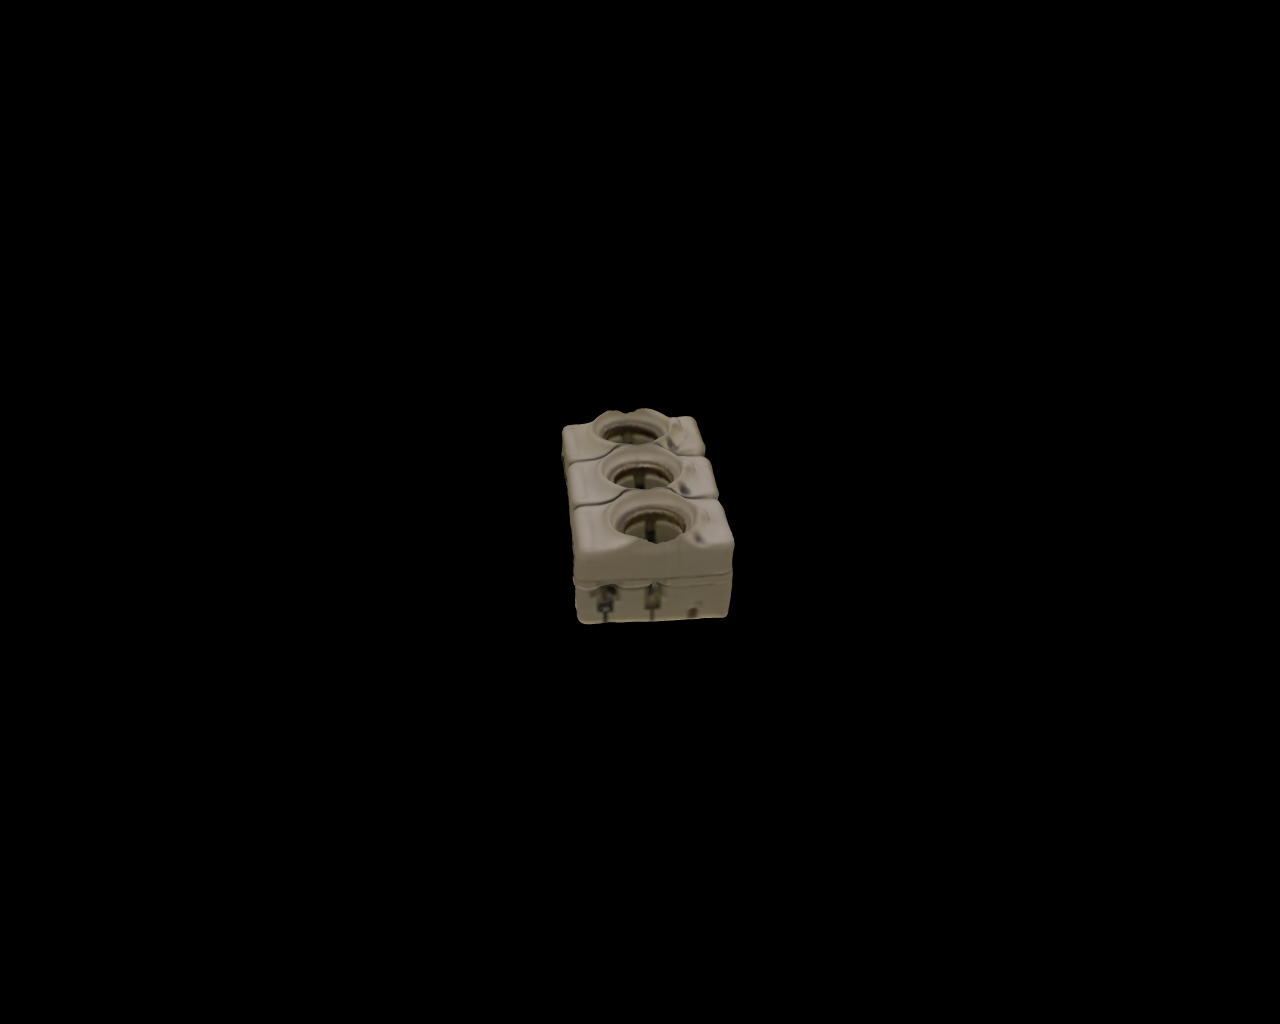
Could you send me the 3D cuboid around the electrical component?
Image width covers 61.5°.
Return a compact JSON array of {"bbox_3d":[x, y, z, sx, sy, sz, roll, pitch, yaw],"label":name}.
[{"bbox_3d":[0.001,-0.003,0.650,0.089,0.061,0.150,-3,34,-5],"label":"electrical component"}]
